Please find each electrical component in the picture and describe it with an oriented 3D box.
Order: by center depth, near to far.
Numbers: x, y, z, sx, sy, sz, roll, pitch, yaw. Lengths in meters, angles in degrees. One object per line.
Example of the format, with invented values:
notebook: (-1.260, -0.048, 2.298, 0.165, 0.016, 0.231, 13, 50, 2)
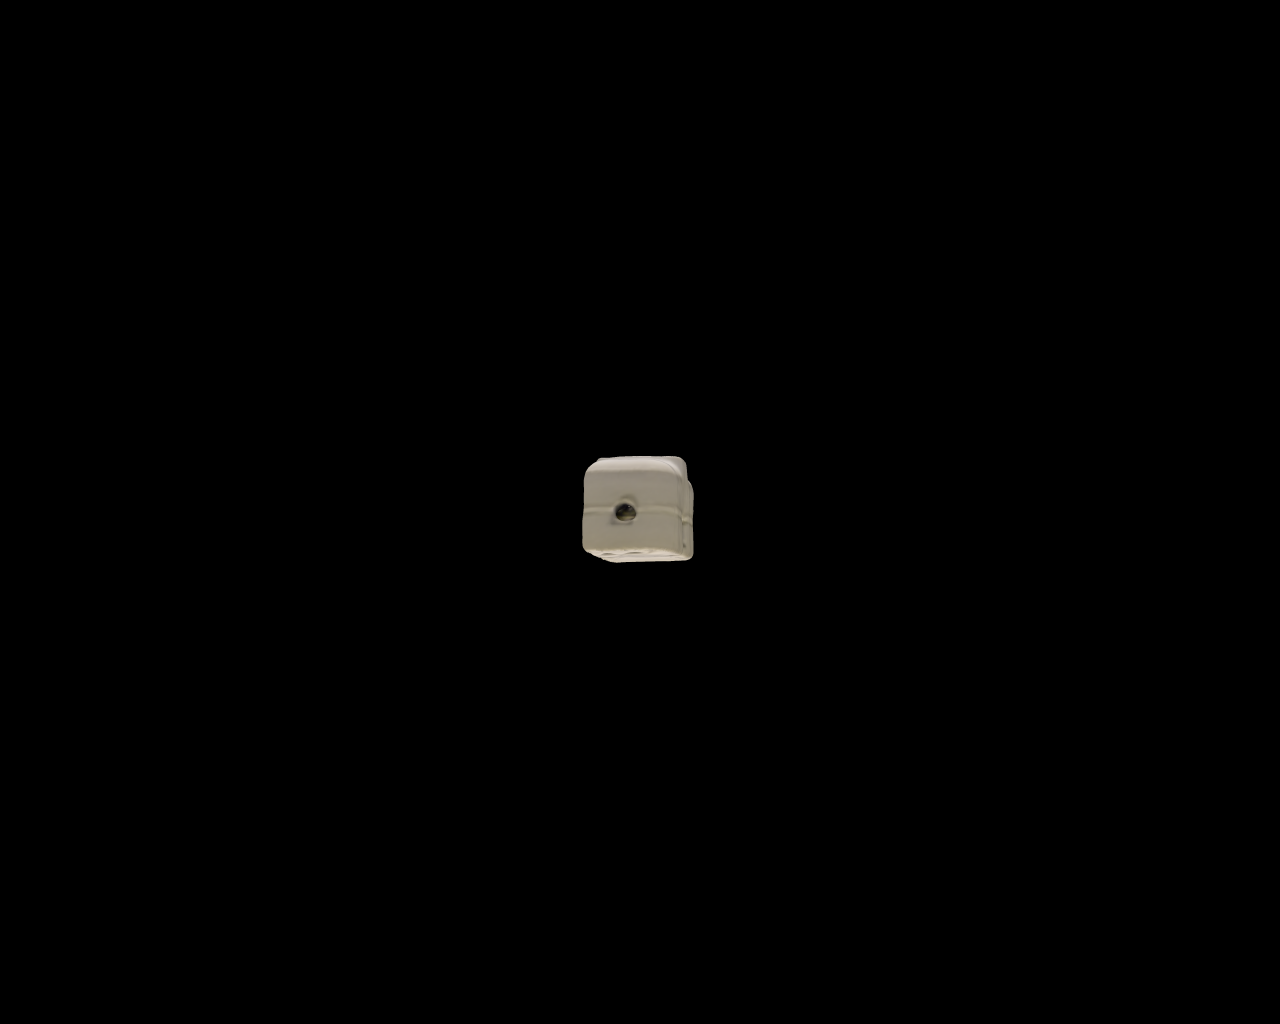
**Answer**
electrical component: (0.001, -0.003, 0.650, 0.054, 0.059, 0.095, -1, -7, 11)
